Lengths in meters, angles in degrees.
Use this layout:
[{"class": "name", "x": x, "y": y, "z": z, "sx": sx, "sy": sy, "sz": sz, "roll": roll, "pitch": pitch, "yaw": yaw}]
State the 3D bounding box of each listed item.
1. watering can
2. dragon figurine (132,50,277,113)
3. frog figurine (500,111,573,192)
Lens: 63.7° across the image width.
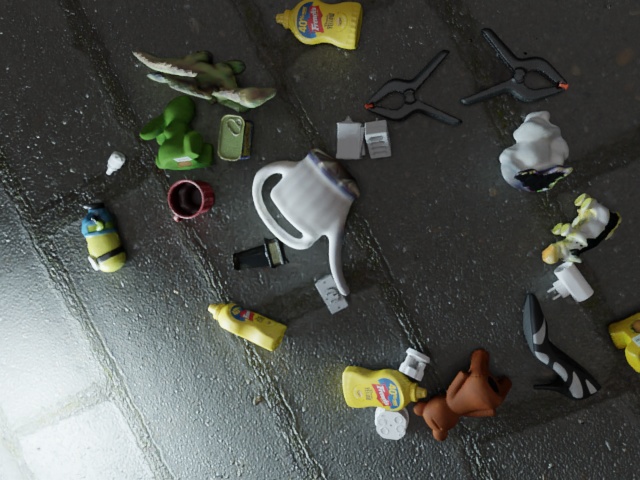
[{"class": "watering can", "x": 0.004, "y": -0.059, "z": 1.176, "sx": 0.223, "sy": 0.104, "sz": 0.348, "roll": -45, "pitch": 86, "yaw": 12}, {"class": "dragon figurine", "x": -0.285, "y": -0.363, "z": 1.136, "sx": 0.411, "sy": 0.245, "sz": 0.121, "roll": 16, "pitch": 106, "yaw": 7}, {"class": "frog figurine", "x": 0.449, "y": -0.187, "z": 1.090, "sx": 0.137, "sy": 0.120, "sz": 0.163, "roll": -14, "pitch": 58, "yaw": 21}]
